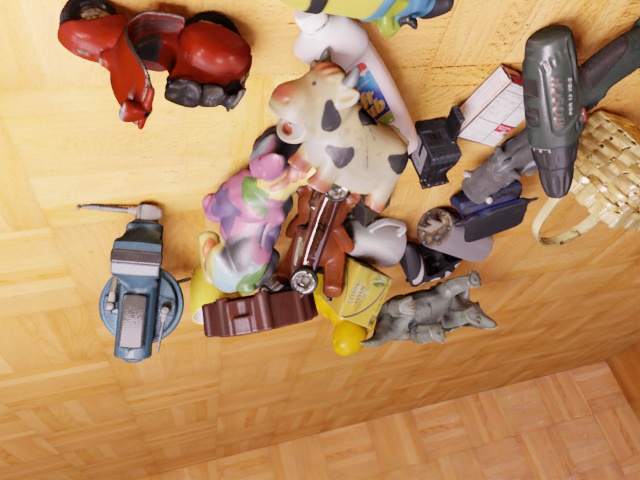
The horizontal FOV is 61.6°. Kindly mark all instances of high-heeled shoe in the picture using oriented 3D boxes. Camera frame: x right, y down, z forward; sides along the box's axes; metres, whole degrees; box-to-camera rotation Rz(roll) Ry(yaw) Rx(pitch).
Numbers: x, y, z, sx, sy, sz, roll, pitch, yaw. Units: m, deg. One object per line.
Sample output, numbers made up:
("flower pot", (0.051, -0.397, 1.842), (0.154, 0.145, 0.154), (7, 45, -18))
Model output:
("high-heeled shoe", (0.230, 0.031, 1.071), (0.145, 0.086, 0.248), (-26, 160, 2))

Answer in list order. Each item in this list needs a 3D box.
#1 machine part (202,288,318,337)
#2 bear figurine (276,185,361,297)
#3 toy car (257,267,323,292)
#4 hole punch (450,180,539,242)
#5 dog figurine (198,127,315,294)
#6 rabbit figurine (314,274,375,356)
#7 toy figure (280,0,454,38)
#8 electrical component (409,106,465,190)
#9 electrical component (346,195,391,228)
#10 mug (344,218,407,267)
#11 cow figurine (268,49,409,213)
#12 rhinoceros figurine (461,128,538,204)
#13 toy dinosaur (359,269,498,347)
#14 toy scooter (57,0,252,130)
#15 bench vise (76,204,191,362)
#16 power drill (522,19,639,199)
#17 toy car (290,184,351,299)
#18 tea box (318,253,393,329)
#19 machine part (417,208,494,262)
("machine part", (-0.094, 0.108, 0.832), (0.179, 0.056, 0.179), (-10, 176, -1))
("bear figurine", (-0.001, -0.006, 0.847), (0.120, 0.132, 0.195), (14, 155, 3))
("toy car", (-0.050, 0.067, 1.023), (0.073, 0.056, 0.201), (1, 148, -42))
("hole punch", (0.288, -0.064, 0.925), (0.142, 0.092, 0.115), (-16, 161, 6))
("dog figurine", (-0.075, -0.039, 0.708), (0.108, 0.191, 0.219), (10, 157, -30))
("rabbit figurine", (0.051, 0.163, 1.122), (0.162, 0.173, 0.122), (10, 137, -33))
("toy figure", (0.040, -0.244, 0.506), (0.180, 0.082, 0.089), (0, 145, -33))
("electrical component", (0.167, -0.135, 0.768), (0.048, 0.075, 0.119), (-13, 155, -9))
("electrical component", (0.076, -0.064, 0.878), (0.078, 0.045, 0.102), (-43, 157, -13))
("mug", (0.095, -0.003, 0.952), (0.107, 0.081, 0.109), (10, 150, -29))
("cow figurine", (0.026, -0.115, 0.580), (0.194, 0.086, 0.127), (18, 111, -44))
("rhinoceros figurine", (0.305, -0.125, 0.821), (0.190, 0.073, 0.112), (-39, 176, 27))
("toy dinosaur", (0.198, 0.152, 1.092), (0.405, 0.131, 0.192), (-7, 165, -29))
("toy scooter", (-0.141, -0.156, 0.500), (0.184, 0.135, 0.075), (0, 145, -31))
("bench vise", (-0.266, 0.059, 0.803), (0.129, 0.223, 0.240), (-7, 180, -11))
("power drill", (0.367, -0.190, 0.713), (0.207, 0.086, 0.231), (-26, 118, 5))
("toy car", (-0.005, -0.016, 0.739), (0.053, 0.089, 0.202), (18, 107, -9))
("tea box", (0.059, 0.083, 0.966), (0.068, 0.098, 0.170), (23, -179, -15))
("machine part", (0.265, -0.006, 1.044), (0.079, 0.079, 0.243), (-37, 147, 31))
